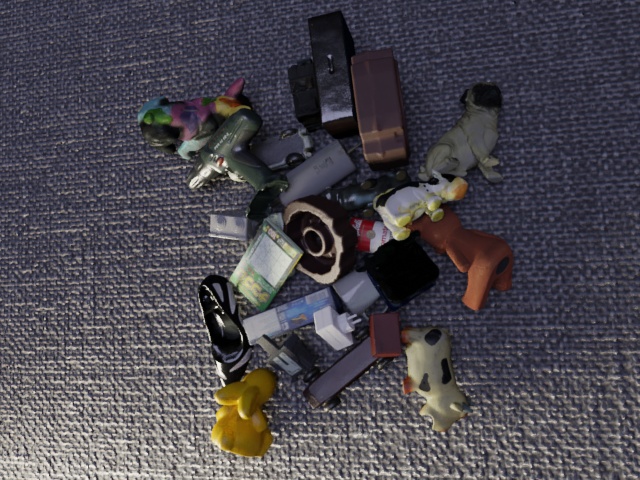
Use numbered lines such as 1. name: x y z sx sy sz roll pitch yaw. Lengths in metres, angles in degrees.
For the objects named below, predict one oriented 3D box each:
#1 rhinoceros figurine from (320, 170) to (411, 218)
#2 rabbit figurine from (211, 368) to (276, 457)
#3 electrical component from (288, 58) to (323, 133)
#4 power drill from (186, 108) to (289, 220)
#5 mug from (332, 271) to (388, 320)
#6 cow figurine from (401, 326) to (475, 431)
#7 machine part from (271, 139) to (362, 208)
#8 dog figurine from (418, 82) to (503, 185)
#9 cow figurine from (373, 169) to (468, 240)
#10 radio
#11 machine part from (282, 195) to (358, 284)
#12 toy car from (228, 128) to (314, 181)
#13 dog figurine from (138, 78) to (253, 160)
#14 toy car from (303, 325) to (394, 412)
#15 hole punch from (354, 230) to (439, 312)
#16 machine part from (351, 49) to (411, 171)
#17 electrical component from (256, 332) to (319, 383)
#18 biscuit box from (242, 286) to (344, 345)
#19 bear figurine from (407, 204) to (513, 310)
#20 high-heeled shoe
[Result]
1. rhinoceros figurine: 0.093 -0.095 1.075 0.190 0.112 0.073 -16 109 0
2. rabbit figurine: -0.152 0.335 1.087 0.122 0.162 0.173 20 72 27
3. electrical component: -0.021 -0.305 1.119 0.058 0.115 0.134 -9 84 11
4. power drill: -0.168 -0.136 1.105 0.232 0.086 0.207 -51 60 24
5. mug: 0.097 0.099 1.070 0.107 0.081 0.109 -39 86 3
6. cow figurine: 0.223 0.261 1.021 0.127 0.085 0.195 -6 82 19
7. machine part: -0.011 -0.132 1.118 0.243 0.079 0.079 -33 78 10
8. dog figurine: 0.274 -0.209 1.054 0.172 0.121 0.190 -4 70 11
9. cow figurine: 0.187 -0.079 1.003 0.167 0.068 0.098 -29 53 -10
10. radio: 0.037 -0.329 1.097 0.073 0.131 0.229 -8 83 14
11. machine part: -0.002 -0.003 1.070 0.180 0.056 0.179 22 125 36
12. toy car: -0.109 -0.181 1.156 0.202 0.056 0.073 -15 83 16
13. dog figurine: -0.252 -0.270 1.149 0.219 0.191 0.108 -22 73 27
14. toy car: 0.055 0.259 1.076 0.202 0.053 0.089 -41 73 3
15. hole punch: 0.151 0.062 1.012 0.142 0.092 0.116 -33 66 -2
16. machine part: 0.121 -0.244 1.032 0.087 0.201 0.201 -10 82 11
17. electrical component: -0.071 0.226 1.084 0.119 0.048 0.075 40 125 -4
18. biscuit box: -0.055 0.155 1.110 0.203 0.062 0.059 -22 79 11
19. bear figurine: 0.263 0.021 1.027 0.196 0.120 0.131 32 138 40
20. high-heeled shoe: -0.203 0.196 1.101 0.086 0.145 0.248 -5 82 15
